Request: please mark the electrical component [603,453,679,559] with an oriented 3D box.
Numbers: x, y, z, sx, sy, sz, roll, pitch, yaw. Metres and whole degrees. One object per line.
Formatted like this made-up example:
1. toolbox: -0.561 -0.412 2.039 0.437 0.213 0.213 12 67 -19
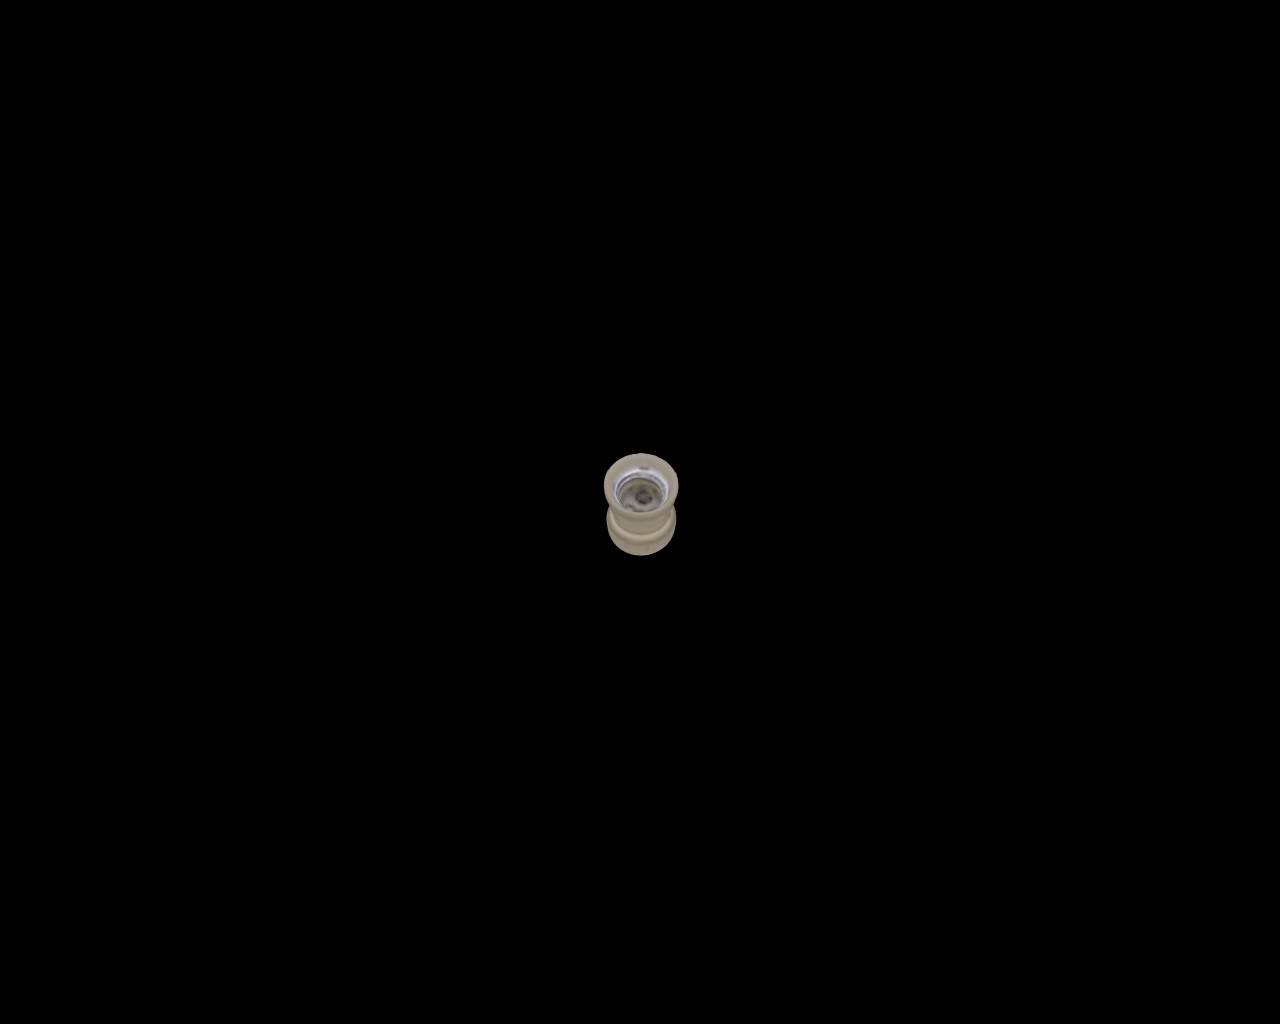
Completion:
1. electrical component: 0.001 -0.003 0.650 0.045 0.045 0.055 0 -32 0
